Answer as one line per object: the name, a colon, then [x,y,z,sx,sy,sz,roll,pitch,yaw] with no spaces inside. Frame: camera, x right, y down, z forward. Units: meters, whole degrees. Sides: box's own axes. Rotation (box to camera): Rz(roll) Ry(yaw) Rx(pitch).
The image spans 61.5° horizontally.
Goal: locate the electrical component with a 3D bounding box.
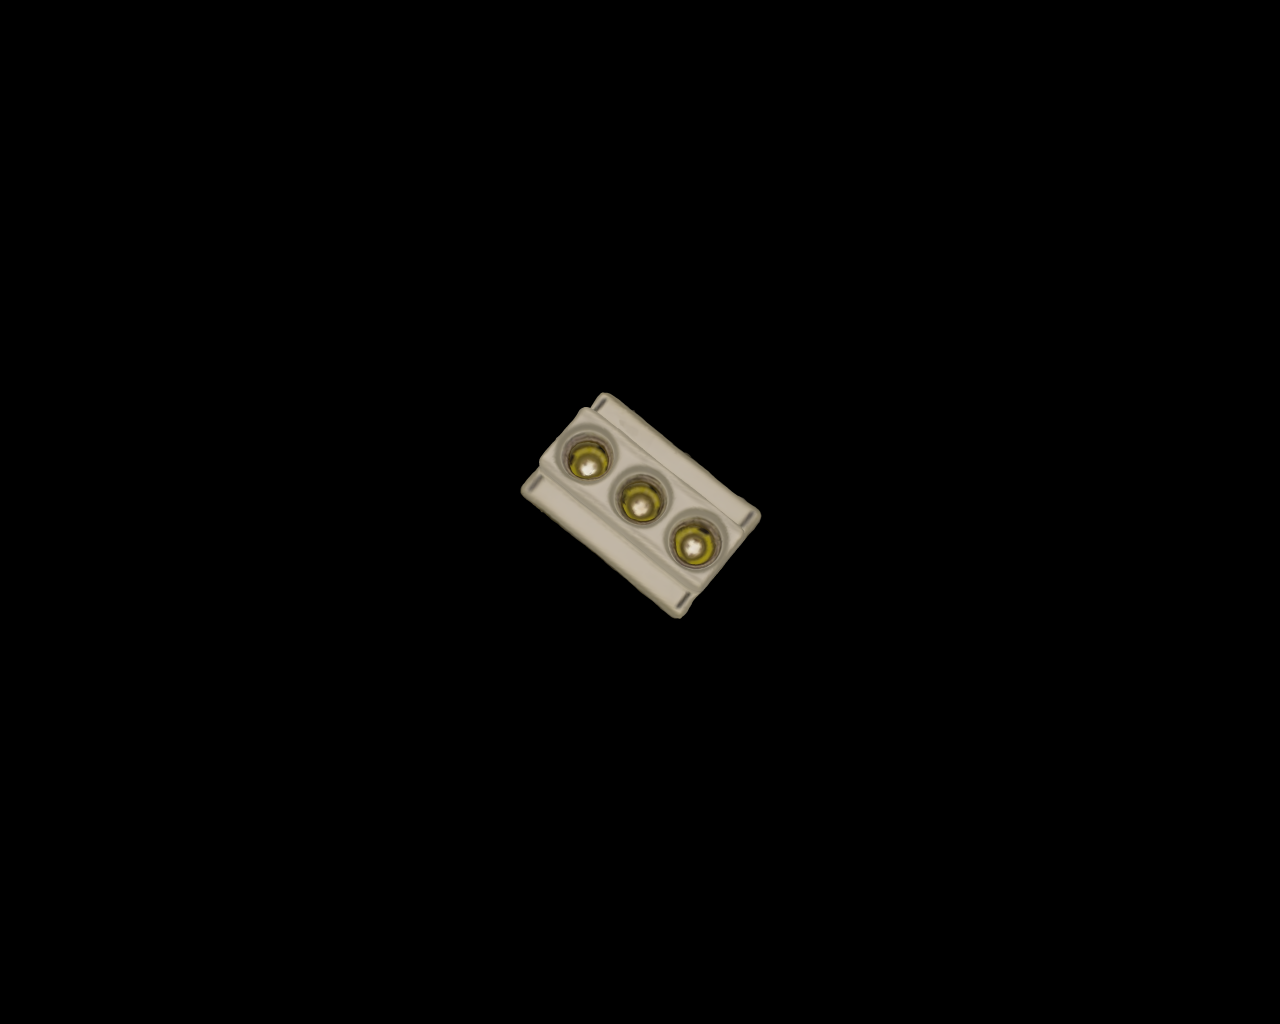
electrical component: [0.001,-0.003,0.650,0.121,0.079,0.063,38,-9,7]
